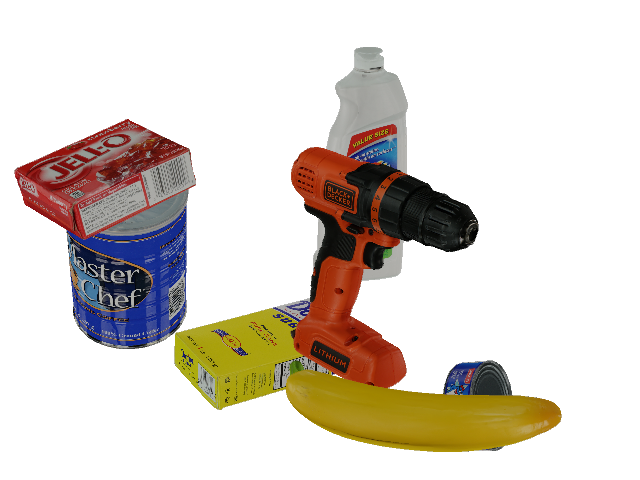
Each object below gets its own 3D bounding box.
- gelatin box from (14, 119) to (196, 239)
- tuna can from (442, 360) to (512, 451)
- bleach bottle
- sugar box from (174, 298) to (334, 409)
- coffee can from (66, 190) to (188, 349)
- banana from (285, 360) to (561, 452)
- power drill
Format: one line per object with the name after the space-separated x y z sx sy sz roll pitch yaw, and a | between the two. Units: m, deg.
-0.136 -0.041 0.674 0.089 0.030 0.073 -29 38 -31 | gelatin box
0.151 0.159 1.025 0.034 0.086 0.085 -8 -5 36 | tuna can
0.042 -0.081 1.148 0.102 0.251 0.068 -3 25 -6 | bleach bottle
-0.048 0.109 1.074 0.175 0.048 0.093 -16 33 -30 | sugar box
-0.166 0.009 0.920 0.102 0.140 0.103 4 42 -3 | coffee can
0.054 0.109 0.701 0.198 0.037 0.069 8 33 24 | banana
0.045 0.028 0.899 0.057 0.188 0.185 -15 30 -43 | power drill
